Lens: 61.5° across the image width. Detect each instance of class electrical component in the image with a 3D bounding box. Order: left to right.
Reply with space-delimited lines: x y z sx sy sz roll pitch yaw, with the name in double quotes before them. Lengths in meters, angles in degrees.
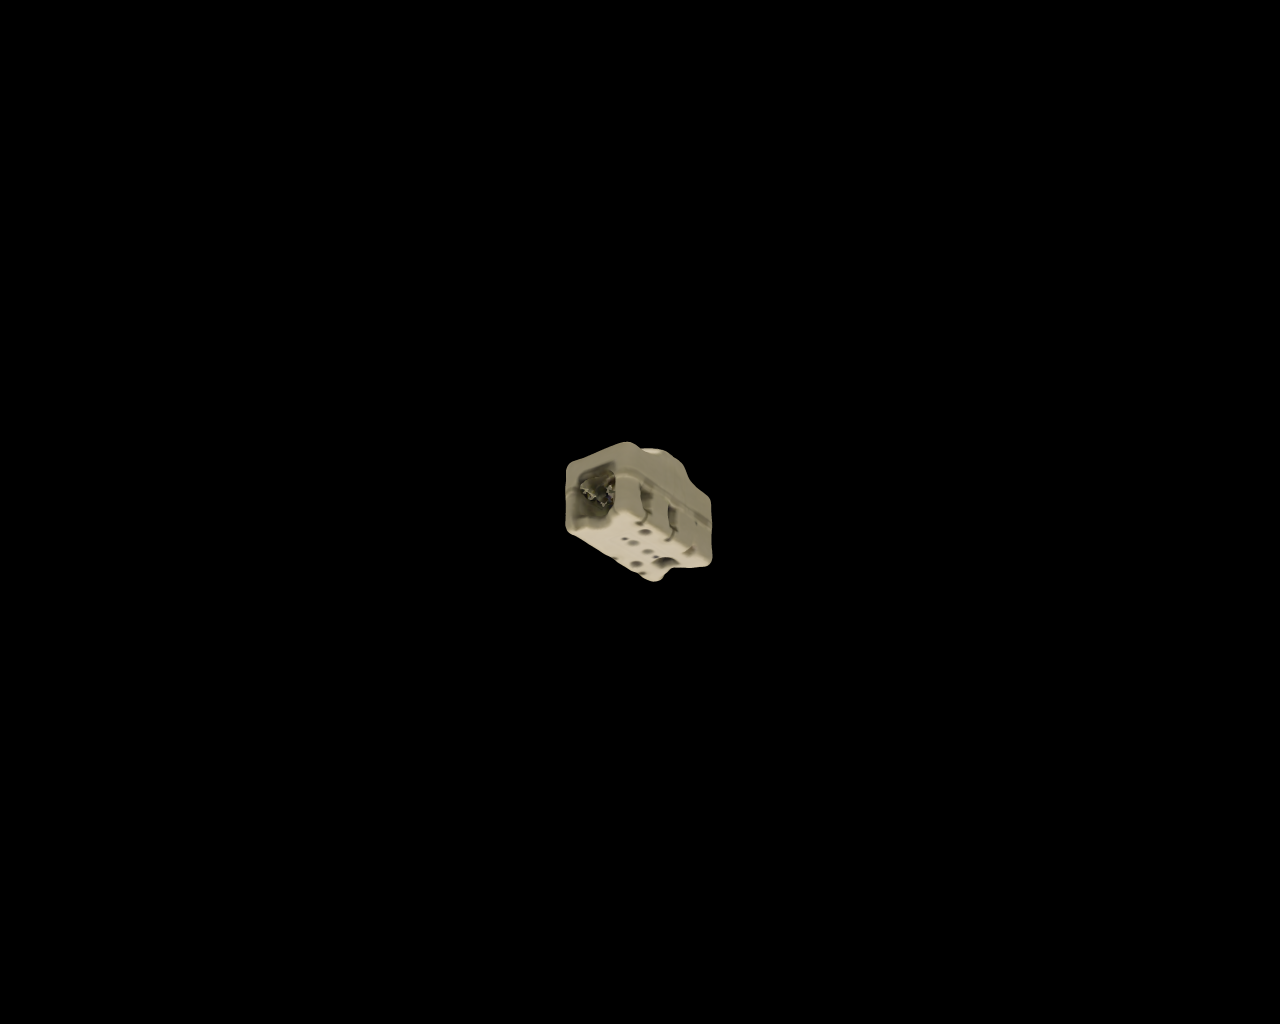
"electrical component" 0.001 -0.003 0.650 0.050 0.056 0.089 -19 -34 31
